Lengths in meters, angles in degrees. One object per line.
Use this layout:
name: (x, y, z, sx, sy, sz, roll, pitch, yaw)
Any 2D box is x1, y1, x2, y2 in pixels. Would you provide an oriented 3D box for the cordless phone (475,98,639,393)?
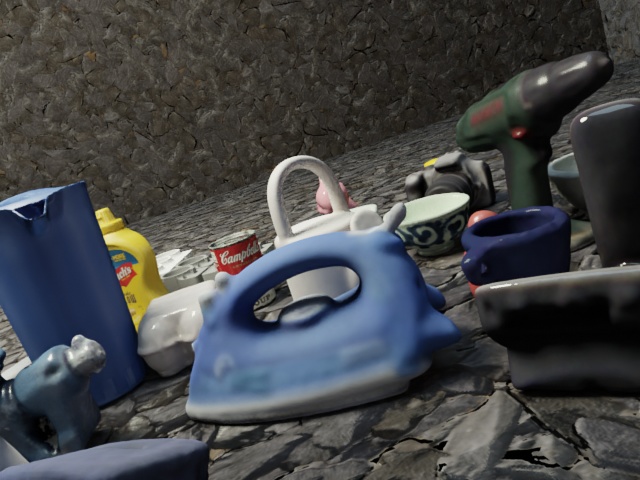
cordless phone: (0.176, 0.005, 0.396, 0.147, 0.185, 0.094, -11, 14, 28)

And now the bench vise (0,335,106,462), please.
bench vise: (-0.311, 0.112, 0.523, 0.208, 0.220, 0.121, -22, 13, -20)

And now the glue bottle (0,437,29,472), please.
glue bottle: (-0.232, 0.147, 0.370, 0.078, 0.173, 0.037, -22, 13, -18)

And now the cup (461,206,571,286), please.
cup: (0.170, 0.032, 0.496, 0.118, 0.095, 0.091, -27, 15, -35)

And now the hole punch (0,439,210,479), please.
hole punch: (-0.134, 0.159, 0.372, 0.108, 0.091, 0.101, -12, 14, 25)

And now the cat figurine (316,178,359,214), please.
cat figurine: (0.033, -0.074, 1.094, 0.067, 0.118, 0.128, -13, 13, 21)

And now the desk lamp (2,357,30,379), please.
desk lamp: (-0.389, 0.071, 0.821, 0.117, 0.214, 0.203, -12, 14, 24)

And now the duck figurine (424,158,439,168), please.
duck figurine: (0.217, -0.108, 1.059, 0.104, 0.086, 0.078, -9, 15, 34)

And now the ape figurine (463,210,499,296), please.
ape figurine: (0.175, 0.013, 0.577, 0.076, 0.092, 0.077, -26, 15, -33)

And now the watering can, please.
watering can: (0.007, 0.001, 0.622, 0.172, 0.194, 0.101, -9, 15, 34)

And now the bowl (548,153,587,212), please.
bowl: (0.378, -0.076, 0.725, 0.167, 0.075, 0.167, -17, 12, 4)

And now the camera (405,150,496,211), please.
camera: (0.201, -0.083, 0.942, 0.142, 0.101, 0.137, -10, 15, 30)

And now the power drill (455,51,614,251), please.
power drill: (0.254, -0.094, 0.664, 0.076, 0.208, 0.229, -23, 14, -22)

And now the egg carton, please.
egg carton: (-0.161, 0.104, 0.700, 0.107, 0.069, 0.150, -19, 12, -5)

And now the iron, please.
iron: (-0.019, 0.066, 0.501, 0.258, 0.141, 0.118, -16, 13, 6)
